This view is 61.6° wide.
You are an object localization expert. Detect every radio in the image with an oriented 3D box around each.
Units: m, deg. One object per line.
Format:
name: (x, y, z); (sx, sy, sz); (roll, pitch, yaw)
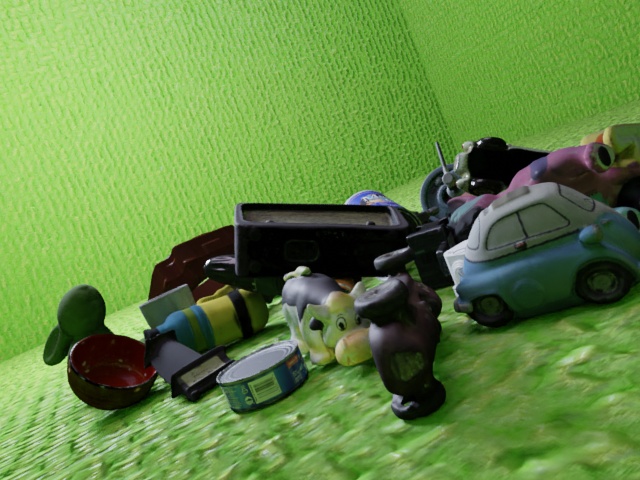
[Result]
radio: (-0.001, -0.002, 0.716); (0.230, 0.073, 0.131); (-1, 16, -4)

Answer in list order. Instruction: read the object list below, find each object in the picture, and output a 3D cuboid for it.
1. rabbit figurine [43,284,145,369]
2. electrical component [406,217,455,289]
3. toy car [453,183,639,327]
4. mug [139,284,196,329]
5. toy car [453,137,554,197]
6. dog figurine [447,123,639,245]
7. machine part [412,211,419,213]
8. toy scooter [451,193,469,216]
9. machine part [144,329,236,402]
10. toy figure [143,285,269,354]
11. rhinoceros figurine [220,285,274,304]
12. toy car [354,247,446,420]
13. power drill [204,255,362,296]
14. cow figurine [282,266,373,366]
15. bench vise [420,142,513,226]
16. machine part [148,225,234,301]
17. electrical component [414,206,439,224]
rabbit figurine: (-0.342, 0.149, 0.821); (0.159, 0.170, 0.121); (-18, 6, 35)
electrical component: (0.140, 0.021, 0.648); (0.048, 0.074, 0.119); (-19, 9, 23)
toy car: (0.185, 0.004, 0.458); (0.162, 0.102, 0.109); (-18, 5, 24)
mug: (-0.231, 0.136, 0.853); (0.081, 0.107, 0.109); (-25, 1, -34)
toy car: (0.278, -0.085, 0.707); (0.202, 0.073, 0.056); (10, -10, 9)
dog figurine: (0.259, -0.043, 0.630); (0.191, 0.108, 0.219); (-27, 4, -38)
machine part: (0.127, -0.006, 1.072); (0.179, 0.056, 0.179); (-20, 5, 2)
toy scooter: (0.265, -0.044, 0.790); (0.184, 0.075, 0.135); (-10, 14, 46)
machine part: (-0.165, 0.150, 0.656); (0.139, 0.039, 0.084); (12, 36, 41)
toy figure: (-0.160, 0.128, 0.786); (0.180, 0.082, 0.089); (-17, 21, -32)
rhinoceros figurine: (-0.161, 0.120, 0.954); (0.190, 0.073, 0.112); (-28, -7, -18)
toy car: (0.072, 0.061, 0.428); (0.053, 0.089, 0.202); (-22, 3, 15)
power drill: (-0.036, 0.039, 0.843); (0.232, 0.086, 0.207); (5, 3, 20)
cow figurine: (0.009, 0.071, 0.539); (0.068, 0.098, 0.167); (-18, 3, -21)
bench vise: (0.274, -0.104, 0.988); (0.224, 0.129, 0.240); (-29, -15, 17)
machine part: (-0.217, 0.076, 1.018); (0.201, 0.087, 0.201); (-26, -29, -39)
electrical component: (0.176, -0.019, 0.948); (0.094, 0.063, 0.021); (-25, 5, -12)
